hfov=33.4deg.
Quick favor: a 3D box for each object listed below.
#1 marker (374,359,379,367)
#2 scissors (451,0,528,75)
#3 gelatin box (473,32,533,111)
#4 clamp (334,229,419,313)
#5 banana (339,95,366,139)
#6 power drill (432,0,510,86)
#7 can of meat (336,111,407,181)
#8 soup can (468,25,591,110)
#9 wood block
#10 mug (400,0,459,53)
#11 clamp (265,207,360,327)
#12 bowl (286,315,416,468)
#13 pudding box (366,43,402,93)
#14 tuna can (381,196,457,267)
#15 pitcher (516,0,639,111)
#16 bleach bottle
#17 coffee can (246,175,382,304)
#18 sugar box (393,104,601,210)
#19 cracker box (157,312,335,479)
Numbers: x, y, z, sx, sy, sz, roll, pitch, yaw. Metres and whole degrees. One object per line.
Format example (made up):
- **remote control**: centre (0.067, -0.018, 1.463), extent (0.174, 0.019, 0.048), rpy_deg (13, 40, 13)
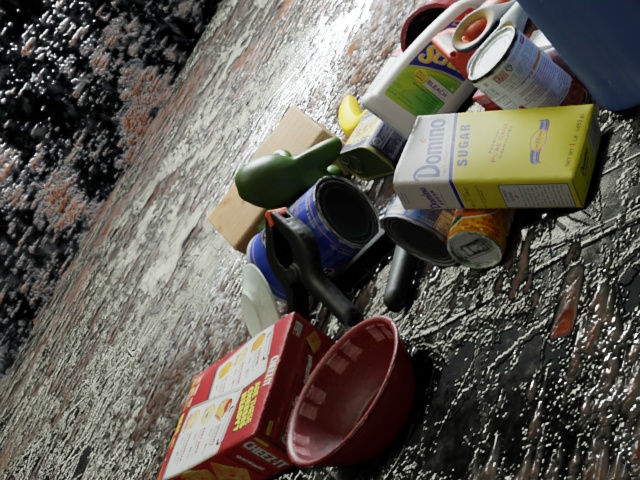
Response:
- **marker**: centre (0.035, 0.131, 1.093), extent (0.121, 0.020, 0.020), rpy_deg (-26, 33, 56)
- **scissors**: centre (0.208, -0.255, 1.104), extent (0.202, 0.016, 0.096), rpy_deg (-56, 42, 4)
- **gelatin box**: centre (0.216, -0.187, 1.182), extent (0.089, 0.030, 0.073), rpy_deg (-57, 18, -10)
- **clamp**: centre (0.094, -0.016, 1.177), extent (0.210, 0.036, 0.165), rpy_deg (-60, 21, -12)
- **banana**: centre (0.058, -0.175, 1.537), extent (0.069, 0.037, 0.198), rpy_deg (-65, 15, 1)
- **power drill**: centre (0.218, -0.254, 1.172), extent (0.188, 0.057, 0.184), rpy_deg (-42, 19, 9)
- **can of meat**: centre (0.077, -0.131, 1.392), extent (0.084, 0.057, 0.102), rpy_deg (-59, 19, -18)
- **soup can**: centre (0.203, -0.152, 1.041), extent (0.069, 0.102, 0.068), rpy_deg (-48, 19, 22)
- **wood block**: centre (-0.052, -0.074, 1.516), extent (0.206, 0.090, 0.090), rpy_deg (-52, 45, 7)
- **mug**: centre (0.166, -0.266, 1.364), extent (0.117, 0.093, 0.081), rpy_deg (-7, 21, 18)
- **clamp**: centre (-0.025, 0.049, 1.227), extent (0.120, 0.039, 0.171), rpy_deg (-42, 65, 39)
- **bowl**: centre (0.038, 0.152, 0.992), extent (0.162, 0.055, 0.162), rpy_deg (-47, 20, 22)
- **pudding box**: centre (0.121, -0.239, 1.501), extent (0.113, 0.039, 0.090), rpy_deg (-56, 19, 2)
- **tuna can**: centre (0.106, -0.011, 1.062), extent (0.033, 0.086, 0.086), rpy_deg (-58, 18, -17)
- **pitcher**: centre (0.229, -0.240, 0.909), extent (0.149, 0.242, 0.145), rpy_deg (-42, 20, 16)
- **bleach bottle**: centre (0.164, -0.236, 1.287), extent (0.251, 0.102, 0.068), rpy_deg (-53, -3, 5)
- **coffee can**: centre (-0.009, 0.002, 1.296), extent (0.141, 0.102, 0.102), rpy_deg (-39, 24, 38)
- **sugar box**: centre (0.161, -0.075, 0.978), extent (0.176, 0.048, 0.093), rpy_deg (1, 51, 30)
- **cracker box**: centre (-0.085, 0.198, 1.194), extent (0.214, 0.072, 0.164), rpy_deg (-35, 27, 43)
